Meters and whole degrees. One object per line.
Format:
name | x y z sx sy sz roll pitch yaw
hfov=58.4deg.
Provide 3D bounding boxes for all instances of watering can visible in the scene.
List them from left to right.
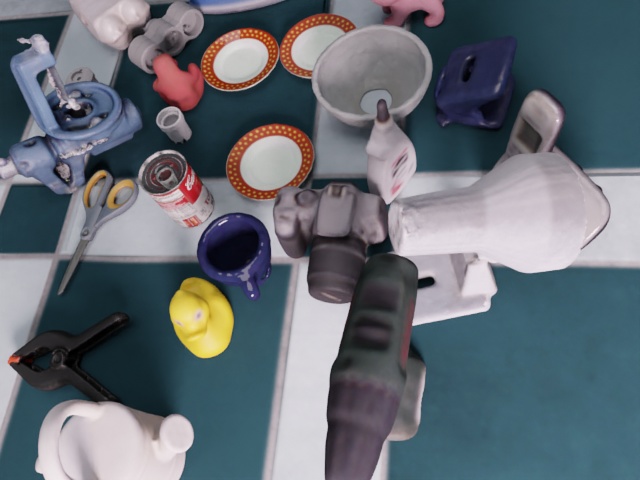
watering can | -0.220 0.220 0.606 0.173 0.194 0.100 -33 62 -4

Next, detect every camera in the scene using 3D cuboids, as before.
camera | 0.007 0.003 0.711 0.143 0.101 0.137 3 66 14

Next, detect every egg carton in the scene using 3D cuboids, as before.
egg carton | -0.367 -0.404 1.003 0.107 0.069 0.150 -42 64 -9

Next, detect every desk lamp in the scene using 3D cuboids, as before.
desk lamp | 0.156 0.006 0.612 0.203 0.214 0.118 -14 63 6

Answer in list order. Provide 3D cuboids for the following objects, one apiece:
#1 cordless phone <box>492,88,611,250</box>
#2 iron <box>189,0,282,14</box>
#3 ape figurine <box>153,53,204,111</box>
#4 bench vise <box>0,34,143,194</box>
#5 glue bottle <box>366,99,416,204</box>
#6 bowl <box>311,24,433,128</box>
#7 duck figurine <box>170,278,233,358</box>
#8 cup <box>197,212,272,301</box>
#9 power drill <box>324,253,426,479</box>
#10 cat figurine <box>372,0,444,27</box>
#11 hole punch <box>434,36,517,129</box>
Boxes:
cordless phone | 0.259 -0.070 0.641 0.094 0.185 0.147 -35 63 -5
iron | -0.120 -0.472 0.940 0.258 0.142 0.118 -19 62 3
ape figurine | -0.226 -0.251 0.887 0.077 0.092 0.076 -9 64 9
bench vise | -0.373 -0.168 0.808 0.121 0.220 0.207 27 74 23
glue bottle | 0.084 -0.115 0.708 0.037 0.173 0.078 28 74 23
bowl | 0.077 -0.219 0.814 0.167 0.075 0.167 -5 64 10
duck figurine | -0.157 0.089 0.715 0.077 0.086 0.104 -21 62 2
cup | -0.091 0.034 0.721 0.091 0.095 0.117 -27 62 -1
power drill | 0.060 0.140 0.573 0.075 0.209 0.230 5 66 15
cat figurine | 0.121 -0.379 0.855 0.127 0.118 0.067 -5 64 10
hole punch | 0.208 -0.215 0.774 0.101 0.091 0.109 13 69 18
